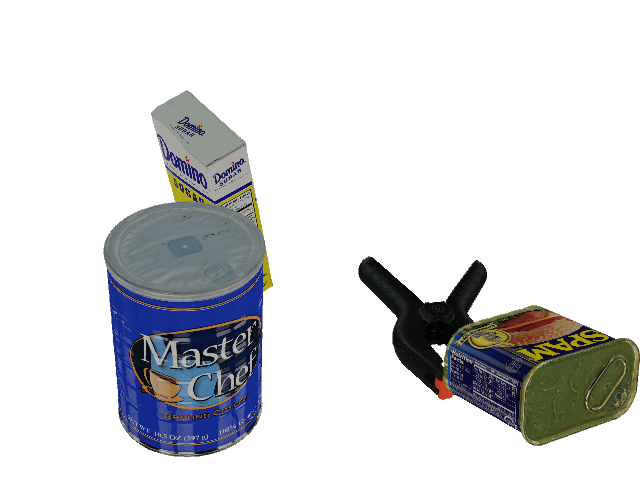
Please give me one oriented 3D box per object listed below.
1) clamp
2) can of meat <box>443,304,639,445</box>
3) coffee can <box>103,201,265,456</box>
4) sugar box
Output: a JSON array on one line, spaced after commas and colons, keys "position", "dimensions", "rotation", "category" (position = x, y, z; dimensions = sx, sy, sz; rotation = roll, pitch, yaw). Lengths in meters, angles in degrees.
[{"position": [0.109, 0.069, 0.948], "dimensions": [0.120, 0.039, 0.171], "rotation": [-8, 41, -9], "category": "clamp"}, {"position": [0.145, 0.085, 0.711], "dimensions": [0.101, 0.057, 0.084], "rotation": [-11, 20, -30], "category": "can of meat"}, {"position": [-0.089, 0.059, 0.719], "dimensions": [0.103, 0.140, 0.103], "rotation": [2, 35, -1], "category": "coffee can"}, {"position": [-0.092, -0.033, 0.920], "dimensions": [0.048, 0.176, 0.093], "rotation": [-33, 51, -18], "category": "sugar box"}]
